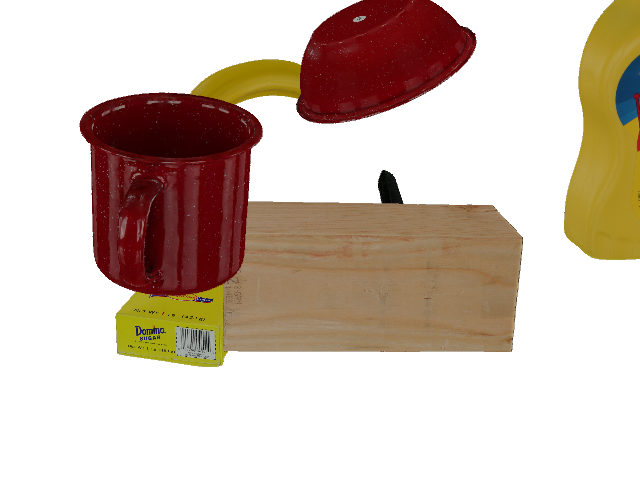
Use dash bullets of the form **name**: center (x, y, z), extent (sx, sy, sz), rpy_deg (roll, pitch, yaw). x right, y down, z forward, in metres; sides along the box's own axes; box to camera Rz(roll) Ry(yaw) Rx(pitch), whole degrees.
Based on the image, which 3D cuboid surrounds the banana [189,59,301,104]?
- **banana**: center (-0.068, -0.153, 1.089), extent (0.197, 0.037, 0.070), rpy_deg (-13, 53, -37)

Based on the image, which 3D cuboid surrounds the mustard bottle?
- **mustard bottle**: center (0.195, -0.085, 0.615), extent (0.096, 0.192, 0.058), rpy_deg (-10, 29, -14)

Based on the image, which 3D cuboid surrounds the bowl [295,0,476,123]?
- **bowl**: center (0.044, -0.162, 0.887), extent (0.162, 0.055, 0.162), rpy_deg (-21, 27, 11)

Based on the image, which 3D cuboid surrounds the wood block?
- **wood block**: center (0.032, 0.026, 0.781), extent (0.206, 0.090, 0.091), rpy_deg (1, 16, -5)

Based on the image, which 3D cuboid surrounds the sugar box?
- **sugar box**: center (-0.107, 0.049, 0.955), extent (0.093, 0.048, 0.176), rpy_deg (7, 26, 10)

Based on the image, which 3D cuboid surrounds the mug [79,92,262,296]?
- **mug**: center (-0.080, -0.018, 0.553), extent (0.093, 0.081, 0.117), rpy_deg (7, 28, 3)

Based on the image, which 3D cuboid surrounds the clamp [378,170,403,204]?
- **clamp**: center (0.074, 0.003, 1.200), extent (0.164, 0.036, 0.210), rpy_deg (-16, 51, -35)
